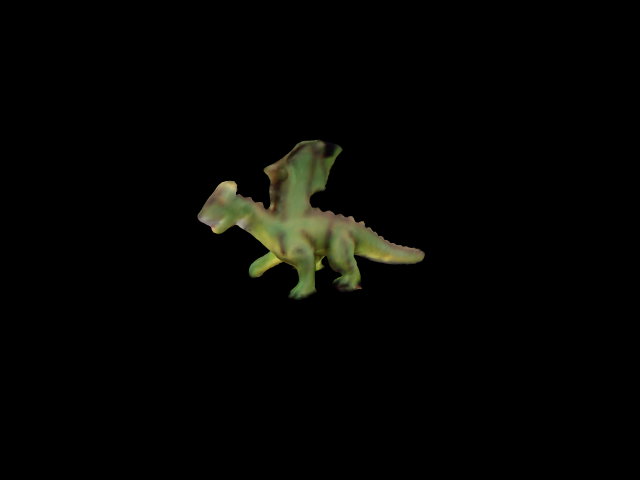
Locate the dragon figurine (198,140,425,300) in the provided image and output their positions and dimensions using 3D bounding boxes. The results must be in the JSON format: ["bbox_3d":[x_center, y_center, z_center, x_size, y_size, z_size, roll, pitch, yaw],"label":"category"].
[{"bbox_3d":[0.003,-0.043,0.850,0.412,0.239,0.123,-9,21,-24],"label":"dragon figurine"}]
